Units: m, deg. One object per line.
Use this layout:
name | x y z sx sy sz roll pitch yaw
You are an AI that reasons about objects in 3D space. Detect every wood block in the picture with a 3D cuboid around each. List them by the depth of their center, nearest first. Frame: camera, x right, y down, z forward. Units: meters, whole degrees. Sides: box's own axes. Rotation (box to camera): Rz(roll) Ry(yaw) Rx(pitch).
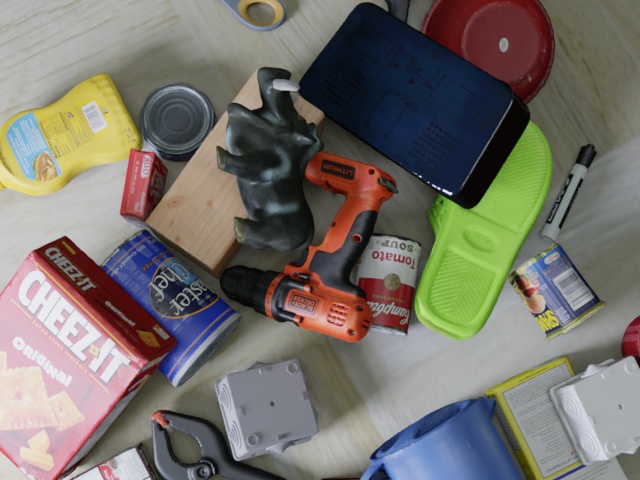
wood block | -0.090 -0.070 1.165 0.090 0.091 0.206 34 82 4

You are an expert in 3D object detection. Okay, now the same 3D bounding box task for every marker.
marker | 0.282 -0.054 1.205 0.020 0.020 0.121 27 82 3

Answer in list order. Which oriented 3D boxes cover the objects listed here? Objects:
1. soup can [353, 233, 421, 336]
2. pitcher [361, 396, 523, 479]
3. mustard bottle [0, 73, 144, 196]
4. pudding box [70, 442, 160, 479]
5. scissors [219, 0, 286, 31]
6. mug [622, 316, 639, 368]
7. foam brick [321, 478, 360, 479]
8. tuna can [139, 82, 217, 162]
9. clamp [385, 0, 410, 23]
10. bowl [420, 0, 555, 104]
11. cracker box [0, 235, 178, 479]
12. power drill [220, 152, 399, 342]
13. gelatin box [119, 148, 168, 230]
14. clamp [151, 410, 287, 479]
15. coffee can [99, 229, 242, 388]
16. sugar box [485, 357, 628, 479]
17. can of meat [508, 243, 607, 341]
soup can | 0.070 0.049 1.162 0.068 0.068 0.102 10 81 0
pitcher | 0.156 0.297 1.096 0.149 0.144 0.243 -31 86 20
mustard bottle | -0.300 -0.103 1.182 0.191 0.058 0.096 -27 83 -5
pudding box | -0.222 0.282 1.136 0.113 0.039 0.090 -28 84 -3
scissors | -0.126 -0.275 1.233 0.201 0.016 0.096 -14 82 -3
mug | 0.375 0.102 1.151 0.093 0.081 0.117 -5 82 -2
foam brick | 0.028 0.292 1.132 0.053 0.051 0.078 -1 81 0
tuna can | -0.160 -0.133 1.202 0.086 0.034 0.086 0 81 -1
clamp | 0.099 -0.287 1.228 0.164 0.036 0.210 -35 87 -6
bowl | 0.194 -0.217 1.189 0.162 0.055 0.162 -1 97 -9
cracker box | -0.274 0.130 1.095 0.164 0.072 0.214 42 114 5
power drill | -0.008 0.001 1.144 0.185 0.057 0.187 17 87 27
gelatin box | -0.191 -0.054 1.161 0.030 0.089 0.073 9 81 2
clamp | -0.113 0.245 1.144 0.120 0.039 0.171 -31 90 -12
coffee can | -0.168 0.072 1.136 0.140 0.103 0.103 42 83 5
sugar box | 0.260 0.223 1.150 0.093 0.048 0.176 -23 85 -8
can of meat | 0.251 0.055 1.147 0.057 0.102 0.084 -33 81 -8
